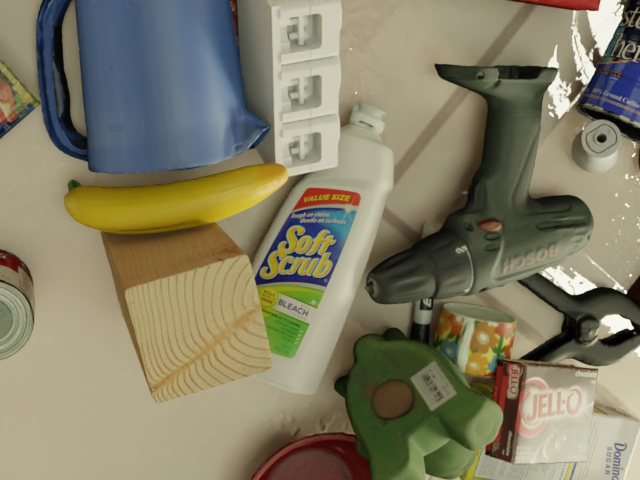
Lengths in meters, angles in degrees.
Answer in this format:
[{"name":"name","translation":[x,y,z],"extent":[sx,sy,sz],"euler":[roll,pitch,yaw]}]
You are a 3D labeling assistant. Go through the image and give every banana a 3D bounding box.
[{"name":"banana","translation":[-0.125,-0.034,0.839],"extent":[0.198,0.069,0.037],"euler":[-1,135,17]}]

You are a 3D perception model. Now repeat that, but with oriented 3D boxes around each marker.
[{"name":"marker","translation":[0.098,0.046,0.995],"extent":[0.020,0.020,0.121],"euler":[3,102,-16]}]

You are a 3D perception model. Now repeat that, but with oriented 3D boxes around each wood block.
[{"name":"wood block","translation":[-0.110,0.041,0.836],"extent":[0.090,0.206,0.090],"euler":[-15,106,-13]}]

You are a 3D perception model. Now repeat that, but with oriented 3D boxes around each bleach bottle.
[{"name":"bleach bottle","translation":[-0.006,0.001,0.926],"extent":[0.103,0.068,0.251],"euler":[20,90,22]}]

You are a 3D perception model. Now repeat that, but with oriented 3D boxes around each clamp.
[{"name":"clamp","translation":[0.248,0.075,1.035],"extent":[0.171,0.039,0.120],"euler":[-8,110,-16]}]

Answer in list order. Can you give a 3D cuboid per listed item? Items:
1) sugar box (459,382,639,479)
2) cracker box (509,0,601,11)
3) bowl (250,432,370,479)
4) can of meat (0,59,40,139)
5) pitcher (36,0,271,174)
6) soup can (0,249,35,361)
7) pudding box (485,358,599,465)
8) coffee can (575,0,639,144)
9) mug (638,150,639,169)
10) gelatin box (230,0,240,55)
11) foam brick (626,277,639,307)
[{"name":"sugar box","translation":[0.223,0.201,1.053],"extent":[0.176,0.048,0.093],"euler":[13,97,-21]},{"name":"cracker box","translation":[0.170,-0.313,0.907],"extent":[0.164,0.072,0.214],"euler":[5,102,-16]},{"name":"bowl","translation":[-0.004,0.245,0.992],"extent":[0.162,0.055,0.162],"euler":[-3,103,-15]},{"name":"can of meat","translation":[-0.283,-0.116,0.832],"extent":[0.084,0.057,0.102],"euler":[-42,110,-6]},{"name":"pitcher","translation":[-0.139,-0.174,0.830],"extent":[0.149,0.145,0.243],"euler":[-11,102,-26]},{"name":"soup can","translation":[-0.263,0.051,0.851],"extent":[0.068,0.102,0.068],"euler":[-3,103,-15]},{"name":"pudding box","translation":[0.204,0.157,0.977],"extent":[0.113,0.039,0.090],"euler":[8,90,-42]},{"name":"coffee can","translation":[0.309,-0.162,0.963],"extent":[0.102,0.103,0.140],"euler":[24,95,-19]},{"name":"mug","translation":[0.364,-0.069,0.998],"extent":[0.081,0.117,0.093],"euler":[24,131,-25]},{"name":"gelatin box","translation":[-0.050,-0.203,0.891],"extent":[0.073,0.030,0.089],"euler":[-21,107,-11]},{"name":"foam brick","translation":[0.352,0.046,1.049],"extent":[0.051,0.053,0.078],"euler":[39,91,-20]}]
